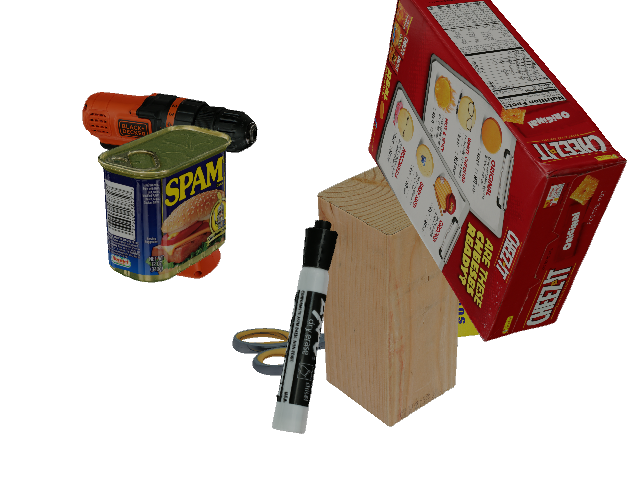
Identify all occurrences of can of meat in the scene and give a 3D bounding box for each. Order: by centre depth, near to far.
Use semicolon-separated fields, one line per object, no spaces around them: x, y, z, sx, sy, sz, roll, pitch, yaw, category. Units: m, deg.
-0.109;-0.027;0.762;0.058;0.084;0.101;15;27;26;can of meat

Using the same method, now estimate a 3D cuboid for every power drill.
-0.146;-0.057;1.078;0.185;0.188;0.057;10;30;21;power drill

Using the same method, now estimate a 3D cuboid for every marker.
-0.008;0.048;0.605;0.020;0.121;0.020;9;-9;1;marker

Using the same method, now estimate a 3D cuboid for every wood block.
0.062;0.047;0.942;0.090;0.206;0.091;-26;40;-31;wood block

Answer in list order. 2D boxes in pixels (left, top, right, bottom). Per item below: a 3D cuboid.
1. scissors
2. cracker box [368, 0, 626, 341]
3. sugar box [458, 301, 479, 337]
0.002;0.123;1.210;0.201;0.016;0.096;1;25;-8;scissors
0.116;-0.063;0.776;0.072;0.214;0.164;-12;-41;-20;cracker box
0.170;0.064;1.251;0.175;0.093;0.048;-5;14;-32;sugar box
